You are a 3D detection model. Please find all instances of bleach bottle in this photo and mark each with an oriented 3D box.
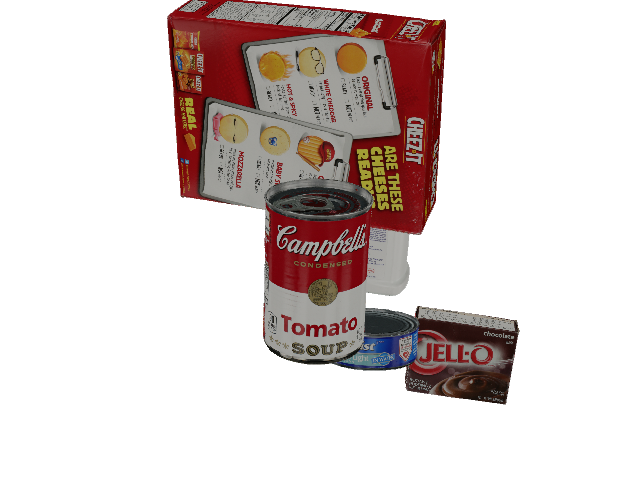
[{"bbox_3d":[0.055,-0.067,1.108,0.102,0.251,0.068,11,32,9],"label":"bleach bottle"}]

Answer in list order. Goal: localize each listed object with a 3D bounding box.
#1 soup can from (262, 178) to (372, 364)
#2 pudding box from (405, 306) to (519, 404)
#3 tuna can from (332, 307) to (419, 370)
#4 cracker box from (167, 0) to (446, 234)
[{"bbox_3d":[-0.003,0.019,0.681,0.068,0.102,0.068,2,22,-1],"label":"soup can"},{"bbox_3d":[0.153,0.125,1.163,0.113,0.090,0.039,7,23,3],"label":"pudding box"},{"bbox_3d":[0.043,0.086,0.933,0.086,0.034,0.086,2,11,0],"label":"tuna can"},{"bbox_3d":[-0.011,-0.105,0.869,0.214,0.164,0.072,9,32,15],"label":"cracker box"}]
